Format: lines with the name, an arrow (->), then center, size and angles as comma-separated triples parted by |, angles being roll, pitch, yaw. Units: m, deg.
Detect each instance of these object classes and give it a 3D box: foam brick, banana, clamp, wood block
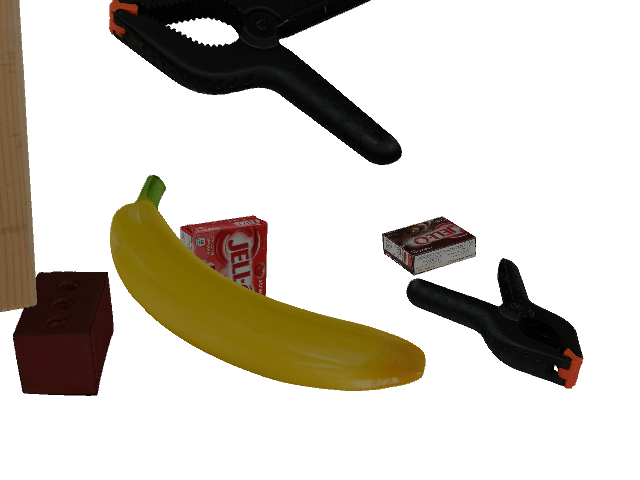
foam brick -> -0.177, 0.064, 0.742 | 0.053, 0.051, 0.078 | 0, 31, -2
banana -> -0.043, 0.027, 0.528 | 0.198, 0.069, 0.037 | 34, -27, 27
clamp -> 0.172, 0.067, 0.937 | 0.120, 0.039, 0.172 | -23, 43, -32
clamp -> -0.036, -0.127, 0.721 | 0.209, 0.164, 0.036 | 1, -27, -10
wood block -> -0.219, -0.065, 0.600 | 0.090, 0.206, 0.090 | -10, 27, -28

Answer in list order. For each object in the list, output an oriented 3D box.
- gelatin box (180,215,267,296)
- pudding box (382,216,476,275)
gelatin box -> -0.084, 0.027, 0.930 | 0.073, 0.089, 0.030 | -8, 22, -31
pudding box -> 0.162, 0.007, 1.594 | 0.113, 0.039, 0.090 | -18, 28, -22
